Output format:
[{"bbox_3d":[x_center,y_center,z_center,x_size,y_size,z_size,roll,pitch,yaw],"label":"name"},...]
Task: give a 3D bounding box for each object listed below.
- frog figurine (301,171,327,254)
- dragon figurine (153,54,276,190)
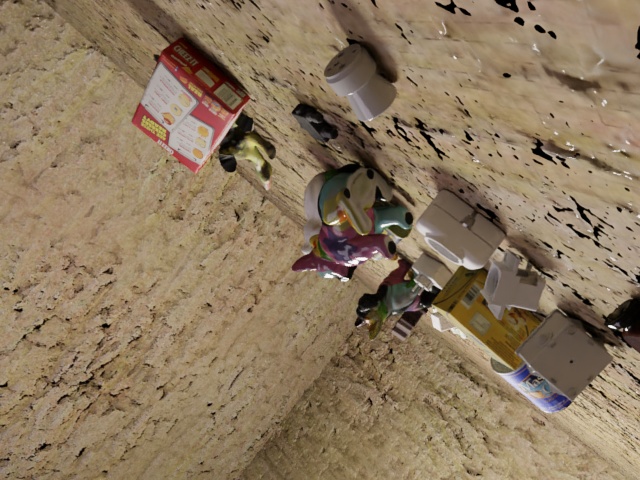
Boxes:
[{"bbox_3d":[0.003,-0.050,0.993,0.121,0.160,0.138,43,174,-21],"label":"frog figurine"},{"bbox_3d":[-0.231,-0.272,1.204,0.405,0.122,0.246,51,180,-24],"label":"dragon figurine"}]
